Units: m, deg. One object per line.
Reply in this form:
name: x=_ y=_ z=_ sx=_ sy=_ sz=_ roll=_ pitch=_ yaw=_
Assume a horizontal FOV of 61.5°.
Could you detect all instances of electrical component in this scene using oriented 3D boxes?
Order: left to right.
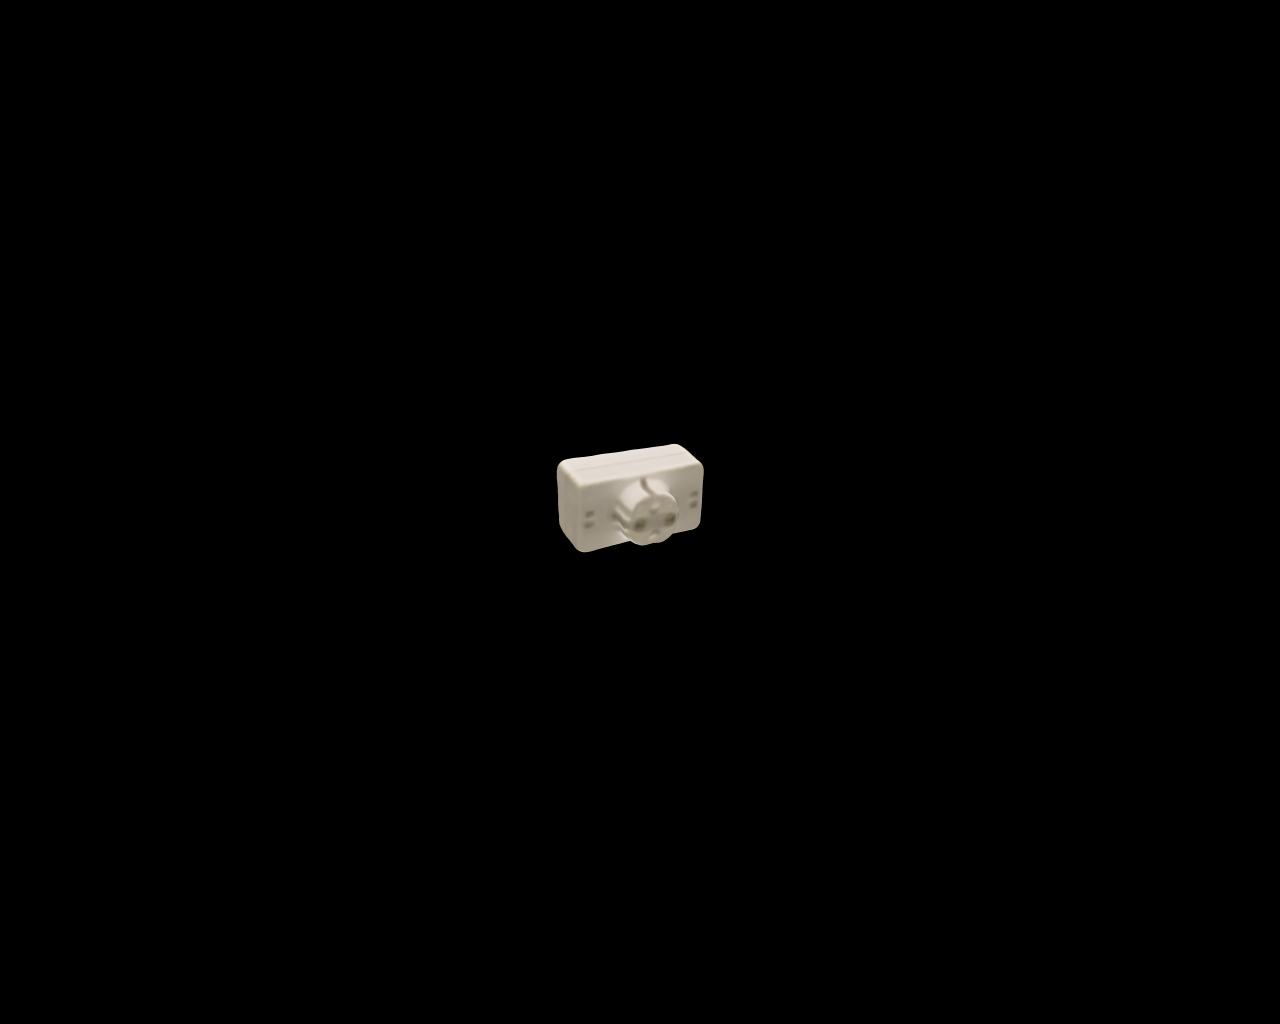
electrical component: x=0.001 y=-0.003 z=0.650 sx=0.083 sy=0.047 sz=0.076 roll=-10 pitch=28 yaw=-20
